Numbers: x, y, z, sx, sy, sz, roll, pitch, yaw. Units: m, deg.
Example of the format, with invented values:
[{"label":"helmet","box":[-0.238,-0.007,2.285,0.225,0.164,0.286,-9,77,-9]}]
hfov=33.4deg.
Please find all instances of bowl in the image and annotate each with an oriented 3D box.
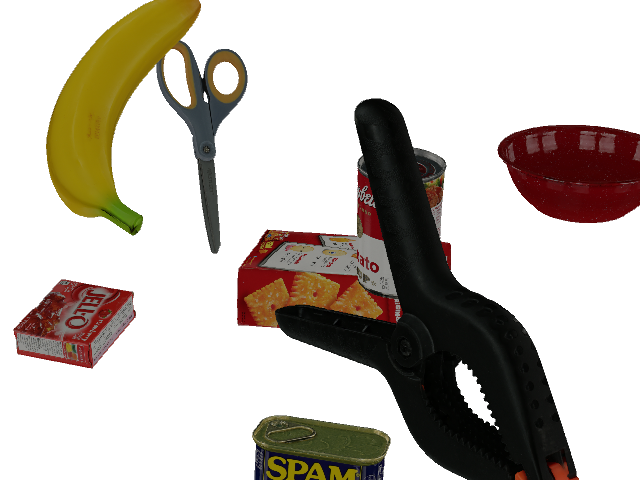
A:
[{"label":"bowl","box":[0.248,-0.059,1.009,0.162,0.055,0.162,-1,25,0]}]

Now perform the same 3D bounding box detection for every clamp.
[{"label":"clamp","box":[0.055,0.040,0.536,0.036,0.165,0.210,-12,42,-35]}]

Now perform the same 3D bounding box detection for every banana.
[{"label":"banana","box":[-0.123,-0.083,0.644,0.069,0.197,0.037,11,-36,-5]}]

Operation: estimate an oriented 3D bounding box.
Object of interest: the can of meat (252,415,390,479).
[{"label":"can of meat","box":[-0.002,0.187,0.810,0.102,0.084,0.057,7,14,11]}]

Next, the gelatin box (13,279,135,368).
[{"label":"gelatin box","box":[-0.214,0.071,0.939,0.073,0.030,0.089,9,31,15]}]

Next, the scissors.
[{"label":"scissors","box":[-0.093,-0.096,0.999,0.096,0.202,0.016,-20,-2,-26]}]

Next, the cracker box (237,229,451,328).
[{"label":"cracker box","box":[0.030,0.046,1.141,0.214,0.072,0.164,4,15,6]}]

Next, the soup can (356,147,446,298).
[{"label":"soup can","box":[0.062,-0.014,0.836,0.068,0.102,0.068,0,27,0]}]
